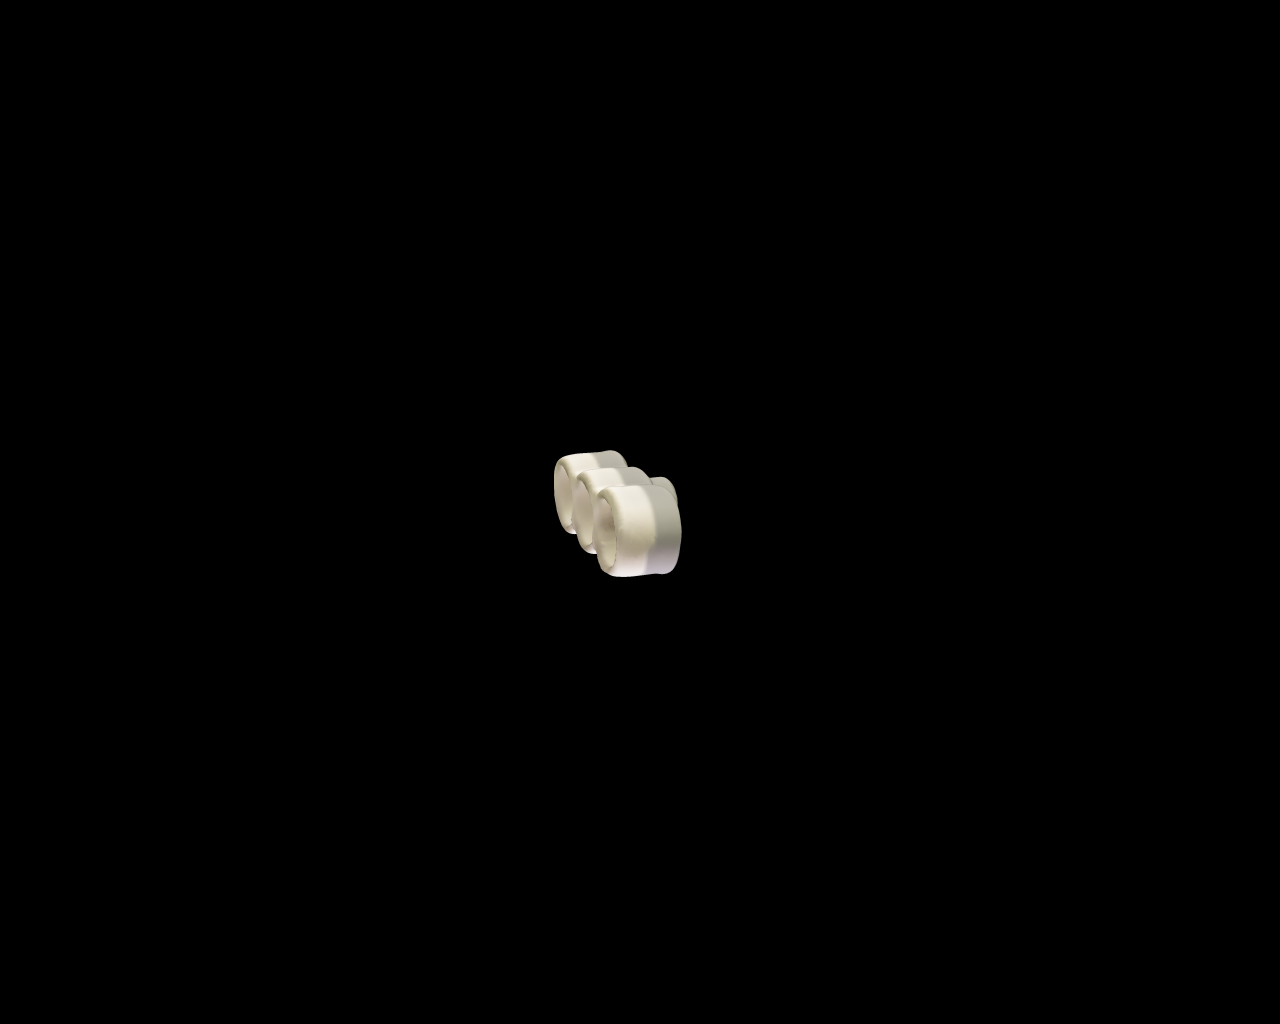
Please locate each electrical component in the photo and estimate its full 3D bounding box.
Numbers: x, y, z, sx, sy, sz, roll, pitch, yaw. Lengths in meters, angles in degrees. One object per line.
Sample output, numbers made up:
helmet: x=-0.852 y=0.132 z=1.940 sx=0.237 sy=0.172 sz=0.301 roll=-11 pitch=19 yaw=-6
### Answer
electrical component: x=0.001 y=-0.003 z=0.650 sx=0.074 sy=0.052 sz=0.138 roll=-6 pitch=17 yaw=-19
